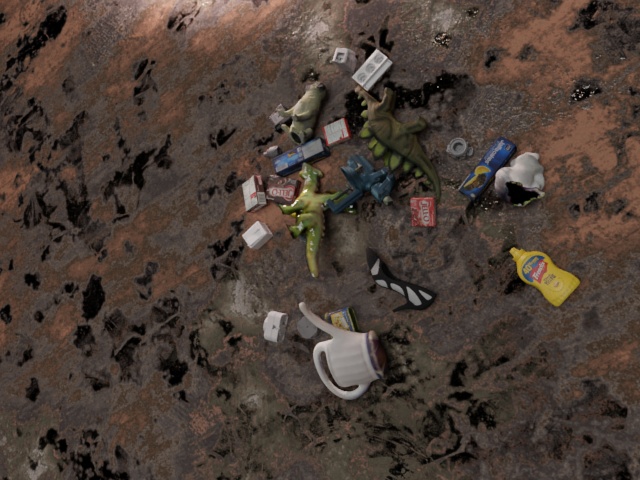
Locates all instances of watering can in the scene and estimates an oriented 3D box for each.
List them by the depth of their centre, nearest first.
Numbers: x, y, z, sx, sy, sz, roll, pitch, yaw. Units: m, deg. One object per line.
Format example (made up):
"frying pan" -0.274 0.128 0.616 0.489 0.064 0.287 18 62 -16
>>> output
"watering can" 0.077 0.328 1.560 0.223 0.344 0.105 -16 13 15

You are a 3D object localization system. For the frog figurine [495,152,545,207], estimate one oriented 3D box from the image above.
"frog figurine" 0.574 -0.180 1.480 0.137 0.163 0.120 7 -40 11

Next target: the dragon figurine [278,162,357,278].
"dragon figurine" 0.005 -0.085 1.682 0.243 0.418 0.120 -25 -28 -4
